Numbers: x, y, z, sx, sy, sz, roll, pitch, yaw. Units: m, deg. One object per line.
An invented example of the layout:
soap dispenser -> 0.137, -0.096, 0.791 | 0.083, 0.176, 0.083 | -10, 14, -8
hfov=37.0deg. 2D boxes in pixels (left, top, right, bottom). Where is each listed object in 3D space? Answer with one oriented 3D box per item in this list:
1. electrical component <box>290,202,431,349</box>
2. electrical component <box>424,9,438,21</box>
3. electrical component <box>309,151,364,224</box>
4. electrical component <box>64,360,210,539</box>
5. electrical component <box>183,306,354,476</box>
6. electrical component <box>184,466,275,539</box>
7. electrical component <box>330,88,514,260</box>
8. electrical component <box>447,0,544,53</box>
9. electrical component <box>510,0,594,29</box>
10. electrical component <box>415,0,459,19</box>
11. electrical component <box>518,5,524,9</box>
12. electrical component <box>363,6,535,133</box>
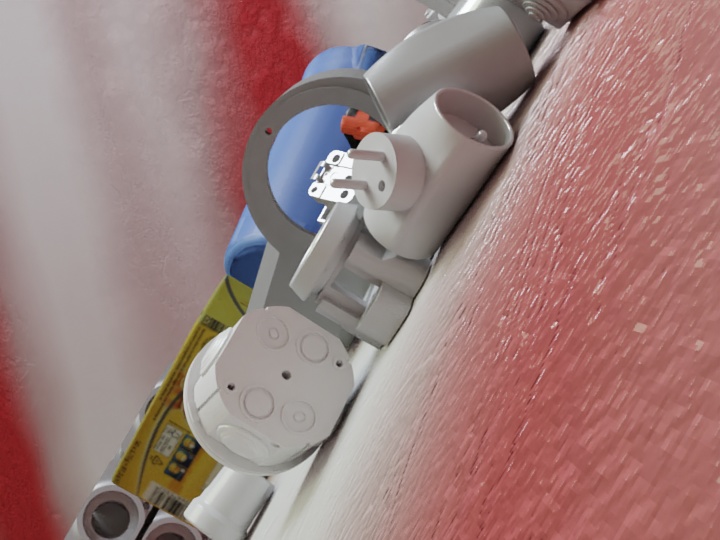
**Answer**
electrical component -> 0.000, 0.000, 0.565 | 0.058, 0.057, 0.078 | -58, 5, 26
electrical component -> 0.108, -0.229, 0.875 | 0.061, 0.061, 0.096 | -62, 13, -20
electrical component -> 0.001, -0.051, 0.762 | 0.081, 0.064, 0.042 | 15, 69, 42
electrical component -> -0.164, 0.184, 0.919 | 0.186, 0.105, 0.060 | -62, 5, -21
electrical component -> -0.046, 0.061, 0.552 | 0.051, 0.080, 0.080 | -44, 16, 56
electrical component -> -0.079, 0.143, 0.662 | 0.046, 0.040, 0.040 | -54, 3, -10
electrical component -> 0.023, -0.047, 0.518 | 0.077, 0.079, 0.044 | -57, 46, 38
electrical component -> 0.076, -0.138, 0.639 | 0.047, 0.055, 0.055 | -55, 5, 12
electrical component -> 0.107, -0.171, 0.515 | 0.099, 0.048, 0.100 | -61, 4, -6
electrical component -> 0.074, -0.177, 0.709 | 0.047, 0.083, 0.075 | -62, 5, -21
electrical component -> 0.092, -0.170, 0.595 | 0.043, 0.062, 0.043 | -60, 4, 7
electrical component -> 0.050, -0.088, 0.563 | 0.077, 0.044, 0.079 | -27, -36, 2
